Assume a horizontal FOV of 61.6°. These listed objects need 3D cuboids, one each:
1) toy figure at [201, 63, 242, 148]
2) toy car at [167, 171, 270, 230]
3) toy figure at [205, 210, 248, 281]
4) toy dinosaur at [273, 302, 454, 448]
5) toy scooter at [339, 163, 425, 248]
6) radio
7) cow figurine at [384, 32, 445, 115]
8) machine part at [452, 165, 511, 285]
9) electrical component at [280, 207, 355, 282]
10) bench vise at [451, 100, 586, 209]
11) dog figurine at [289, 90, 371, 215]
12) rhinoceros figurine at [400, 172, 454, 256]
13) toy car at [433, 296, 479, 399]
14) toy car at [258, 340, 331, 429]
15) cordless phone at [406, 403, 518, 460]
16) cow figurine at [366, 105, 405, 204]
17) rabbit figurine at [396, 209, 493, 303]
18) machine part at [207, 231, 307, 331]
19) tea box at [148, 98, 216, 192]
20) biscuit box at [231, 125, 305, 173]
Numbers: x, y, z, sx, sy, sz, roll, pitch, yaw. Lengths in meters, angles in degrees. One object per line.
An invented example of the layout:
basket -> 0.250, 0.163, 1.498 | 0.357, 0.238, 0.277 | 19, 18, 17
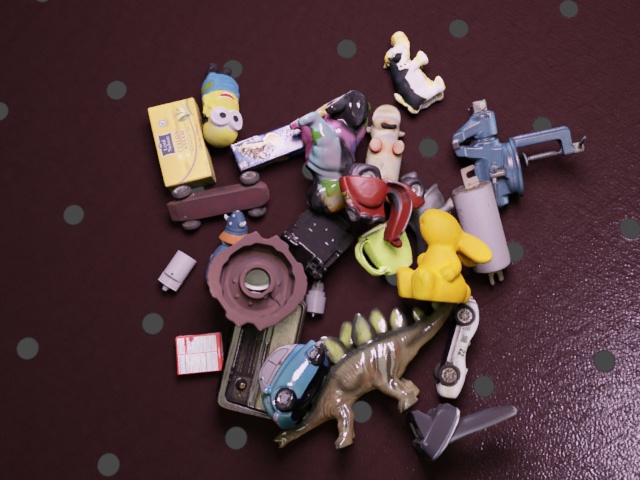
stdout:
toy figure -> -0.201, -0.270, 1.091 | 0.082, 0.089, 0.180 | -5, 59, -13
toy car -> -0.202, -0.079, 1.076 | 0.202, 0.053, 0.089 | -12, 126, -1
toy figure -> -0.182, 0.016, 1.065 | 0.064, 0.058, 0.154 | 23, 92, 7
toy dinosaur -> 0.106, 0.235, 1.025 | 0.471, 0.105, 0.198 | -32, 80, -9
toy scooter -> 0.113, -0.059, 0.975 | 0.184, 0.075, 0.135 | 10, 83, -27
radio -> -0.113, 0.213, 1.026 | 0.131, 0.073, 0.229 | 14, 79, -10
cow figurine -> 0.180, -0.347, 1.125 | 0.098, 0.068, 0.167 | -34, 83, 1
machine part -> 0.316, -0.025, 1.050 | 0.079, 0.079, 0.243 | -20, 103, -4
electrical component -> -0.002, -0.003, 1.053 | 0.115, 0.058, 0.134 | 40, 52, 2
bench vise -> 0.390, -0.182, 1.067 | 0.241, 0.129, 0.223 | -10, 90, 15
dog figurine -> 0.041, -0.154, 1.031 | 0.191, 0.108, 0.219 | -31, 106, -16
rhinoceros figurine -> 0.214, -0.046, 1.084 | 0.112, 0.073, 0.190 | -15, 84, 8
toy car -> 0.267, 0.205, 1.044 | 0.056, 0.073, 0.201 | 17, 82, 5
toy car -> -0.055, 0.241, 0.947 | 0.103, 0.109, 0.161 | 24, 73, 22
cordless phone -> 0.261, 0.335, 0.990 | 0.184, 0.146, 0.089 | -17, 71, -3
cow figurine -> 0.129, -0.173, 1.082 | 0.086, 0.127, 0.194 | 5, 96, 1
rabbit figurine -> 0.228, 0.029, 0.985 | 0.162, 0.122, 0.173 | 1, 82, -5
machine part -> -0.114, 0.076, 0.980 | 0.179, 0.056, 0.179 | 2, 79, -9
tea box -> -0.279, -0.190, 1.093 | 0.098, 0.068, 0.169 | -16, 84, -4
biscuit box -> -0.076, -0.195, 1.100 | 0.203, 0.063, 0.059 | -22, 85, -4
